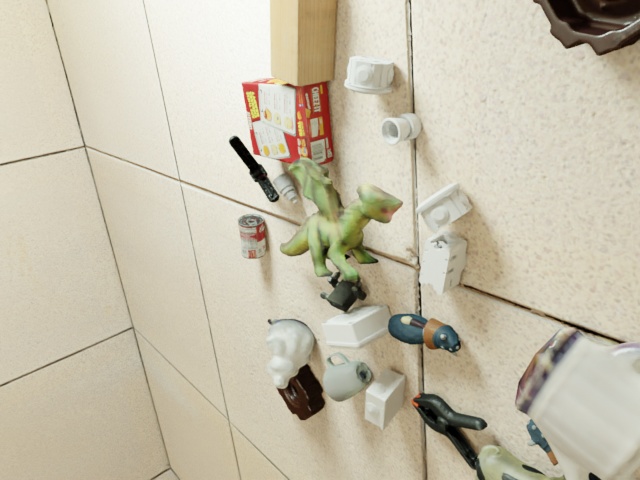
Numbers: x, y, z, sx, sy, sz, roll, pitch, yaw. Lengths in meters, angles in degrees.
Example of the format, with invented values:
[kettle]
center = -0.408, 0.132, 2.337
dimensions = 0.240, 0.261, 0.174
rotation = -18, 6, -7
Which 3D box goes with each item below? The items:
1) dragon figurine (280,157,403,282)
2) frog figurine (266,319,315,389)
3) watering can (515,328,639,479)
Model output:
[dragon figurine]
center = 0.003, -0.052, 1.025
dimensions = 0.123, 0.240, 0.411
rotation = -27, 21, -36
[frog figurine]
center = -0.081, 0.283, 1.291
dimensions = 0.122, 0.163, 0.135
rotation = -16, -47, 26
[watering can]
center = 0.369, 0.270, 0.706
dimensions = 0.104, 0.342, 0.227
rotation = -5, 34, -47
